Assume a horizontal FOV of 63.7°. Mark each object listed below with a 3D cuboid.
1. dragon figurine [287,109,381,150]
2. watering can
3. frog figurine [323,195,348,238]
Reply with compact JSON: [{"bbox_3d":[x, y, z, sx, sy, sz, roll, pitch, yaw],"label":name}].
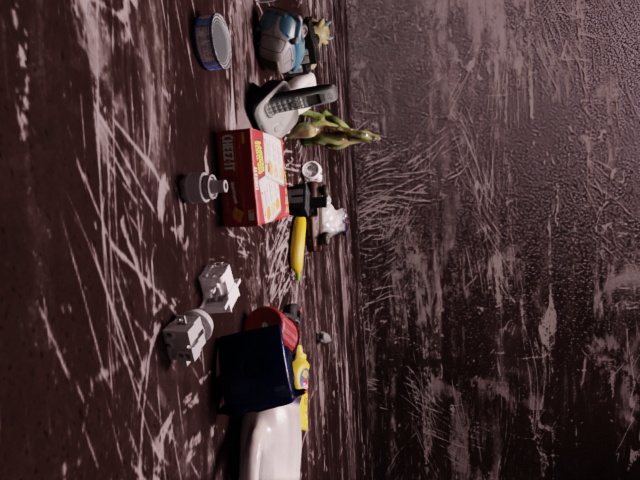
[{"bbox_3d":[0.076,-0.303,1.502,0.245,0.411,0.120,34,-61,53],"label":"dragon figurine"},{"bbox_3d":[-0.078,0.381,0.938,0.342,0.104,0.228,63,25,-66],"label":"watering can"},{"bbox_3d":[0.005,-0.083,1.650,0.157,0.121,0.140,35,53,-31],"label":"frog figurine"}]
